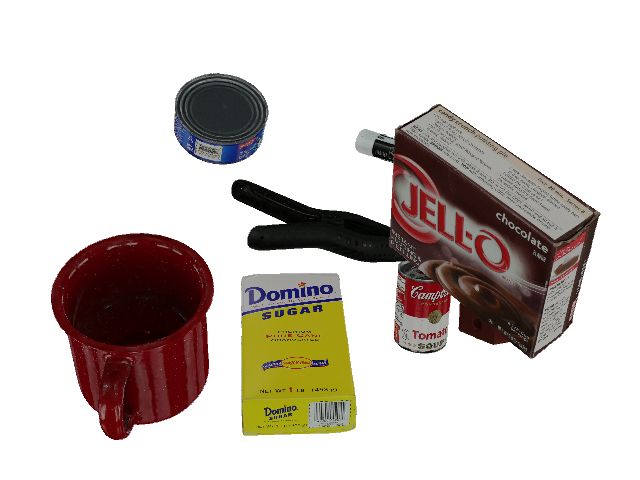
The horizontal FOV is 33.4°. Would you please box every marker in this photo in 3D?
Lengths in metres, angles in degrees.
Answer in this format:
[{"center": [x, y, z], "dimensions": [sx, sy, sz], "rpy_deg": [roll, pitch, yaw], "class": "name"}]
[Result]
[{"center": [0.082, -0.058, 0.796], "dimensions": [0.121, 0.020, 0.020], "rpy_deg": [20, 9, 26], "class": "marker"}]

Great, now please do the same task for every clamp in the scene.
[{"center": [0.004, -0.009, 1.167], "dimensions": [0.210, 0.036, 0.164], "rpy_deg": [15, 20, -9], "class": "clamp"}]

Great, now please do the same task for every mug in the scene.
[{"center": [-0.110, 0.065, 0.633], "dimensions": [0.093, 0.081, 0.117], "rpy_deg": [3, 45, 1], "class": "mug"}]

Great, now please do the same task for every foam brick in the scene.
[{"center": [0.172, 0.056, 1.046], "dimensions": [0.051, 0.078, 0.053], "rpy_deg": [-11, 19, -34], "class": "foam brick"}]

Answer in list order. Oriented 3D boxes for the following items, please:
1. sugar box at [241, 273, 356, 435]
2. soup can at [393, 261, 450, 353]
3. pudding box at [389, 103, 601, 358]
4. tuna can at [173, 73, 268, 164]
[{"center": [-0.023, 0.092, 0.922], "dimensions": [0.093, 0.048, 0.176], "rpy_deg": [-1, 35, -5], "class": "sugar box"}, {"center": [0.126, 0.079, 1.317], "dimensions": [0.068, 0.102, 0.068], "rpy_deg": [2, 24, -1], "class": "soup can"}, {"center": [0.086, -0.006, 0.561], "dimensions": [0.039, 0.090, 0.114], "rpy_deg": [-35, 56, -26], "class": "pudding box"}, {"center": [-0.093, -0.112, 0.988], "dimensions": [0.086, 0.086, 0.034], "rpy_deg": [0, -35, -12], "class": "tuna can"}]
